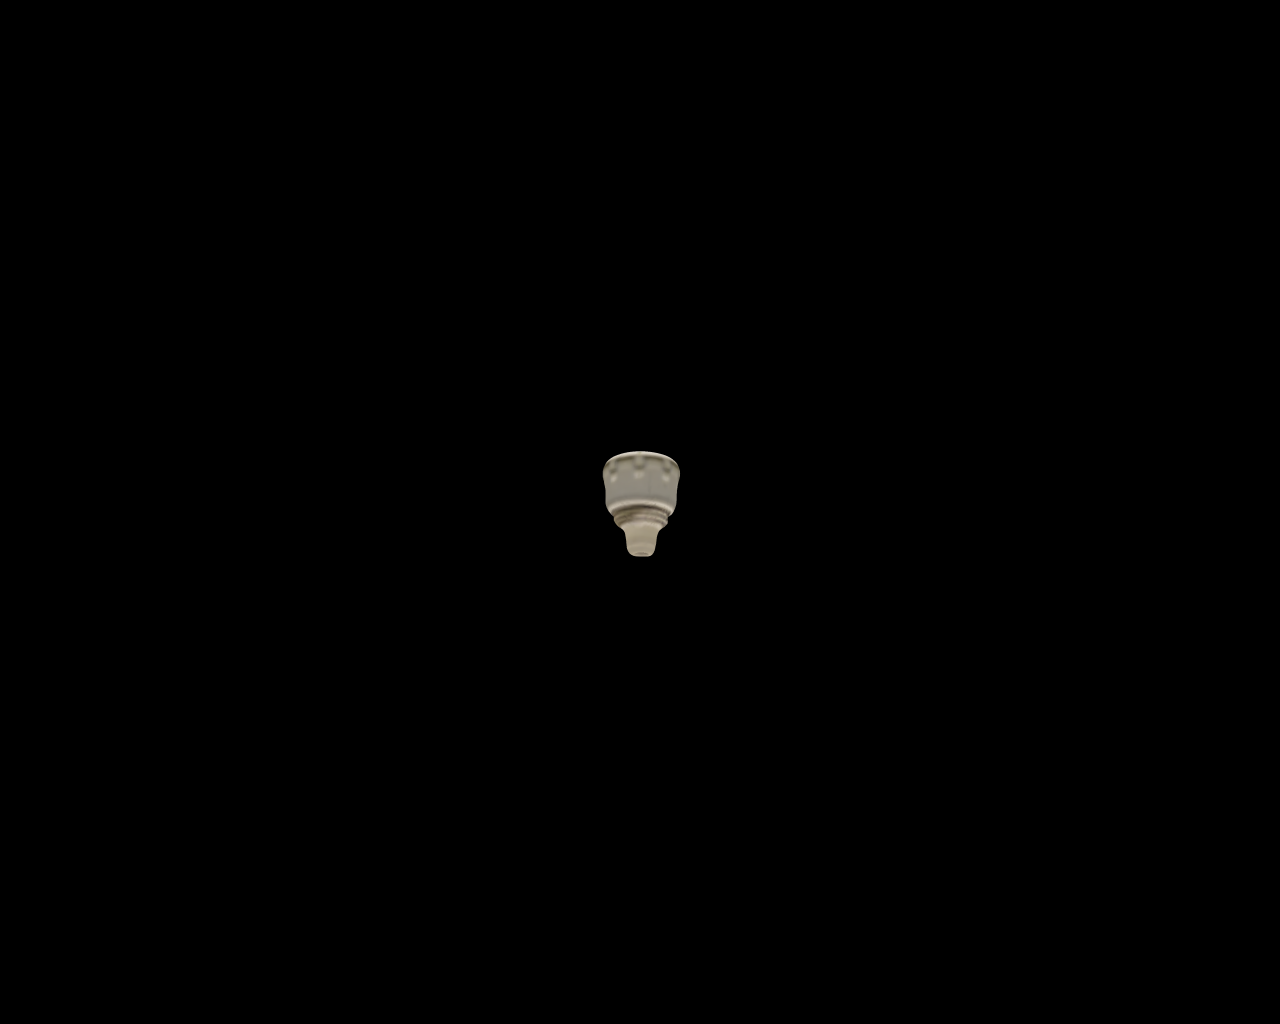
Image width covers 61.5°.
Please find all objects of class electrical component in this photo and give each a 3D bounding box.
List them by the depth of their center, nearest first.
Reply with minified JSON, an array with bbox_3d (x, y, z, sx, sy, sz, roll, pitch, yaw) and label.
[{"bbox_3d":[0.001,-0.003,0.650,0.048,0.062,0.048,0,-18,0],"label":"electrical component"}]
